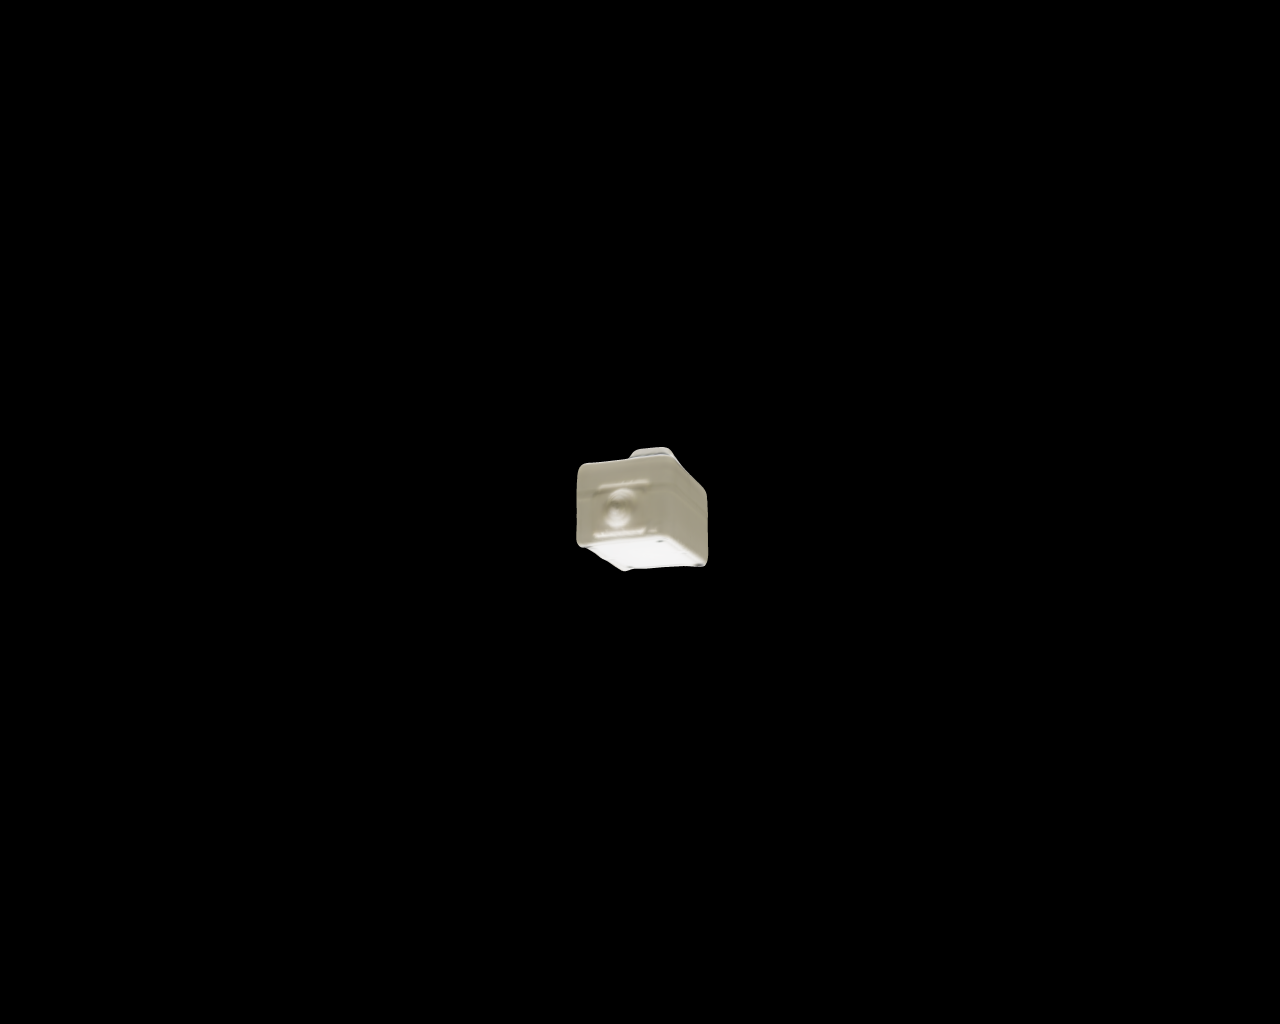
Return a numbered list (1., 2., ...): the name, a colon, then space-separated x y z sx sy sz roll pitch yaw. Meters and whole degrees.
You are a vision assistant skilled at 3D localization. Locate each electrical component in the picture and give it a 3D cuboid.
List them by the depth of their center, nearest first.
1. electrical component: 0.001 -0.003 0.650 0.062 0.061 0.096 -6 -17 19
